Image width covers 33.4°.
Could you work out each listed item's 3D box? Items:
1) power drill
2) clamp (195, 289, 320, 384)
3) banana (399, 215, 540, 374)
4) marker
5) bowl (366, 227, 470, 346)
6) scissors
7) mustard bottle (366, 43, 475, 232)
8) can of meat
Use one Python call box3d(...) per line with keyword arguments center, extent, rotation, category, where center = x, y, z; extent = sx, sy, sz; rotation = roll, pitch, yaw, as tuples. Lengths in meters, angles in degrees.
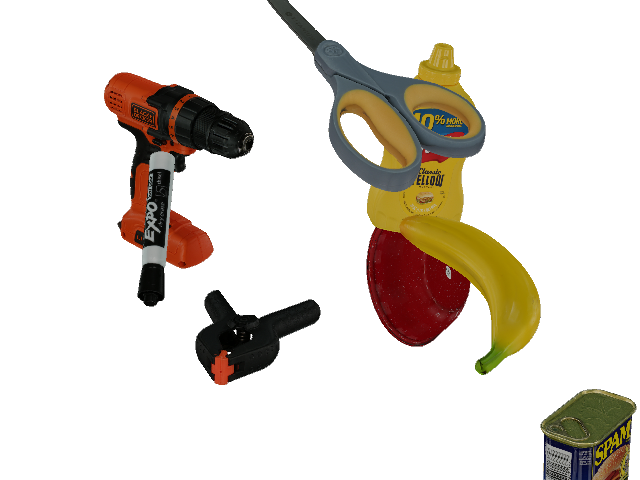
box3d(center=(-0.147, -0.068, 1.109), extent=(0.185, 0.188, 0.057), rotation=(26, 35, 30), category="power drill")
box3d(center=(-0.082, 0.088, 1.036), extent=(0.120, 0.039, 0.171), rotation=(2, 16, 21), category="clamp")
box3d(center=(0.120, 0.027, 0.813), extent=(0.069, 0.037, 0.198), rotation=(-7, 32, -11), category="banana")
box3d(center=(-0.118, -0.009, 0.766), extent=(0.020, 0.121, 0.020), rotation=(0, -29, 0), category="marker")
box3d(center=(0.124, 0.040, 1.225), extent=(0.055, 0.162, 0.161), rotation=(-11, -7, 41), category="bowl")
box3d(center=(0.027, -0.101, 0.617), extent=(0.096, 0.202, 0.016), rotation=(-6, -43, -17), category="scissors")
box3d(center=(0.106, -0.102, 1.062), extent=(0.096, 0.192, 0.058), rotation=(3, 27, -11), category="mustard bottle")
box3d(center=(0.247, 0.198, 0.987), extent=(0.058, 0.084, 0.101), rotation=(14, 26, 39), category="can of meat")
